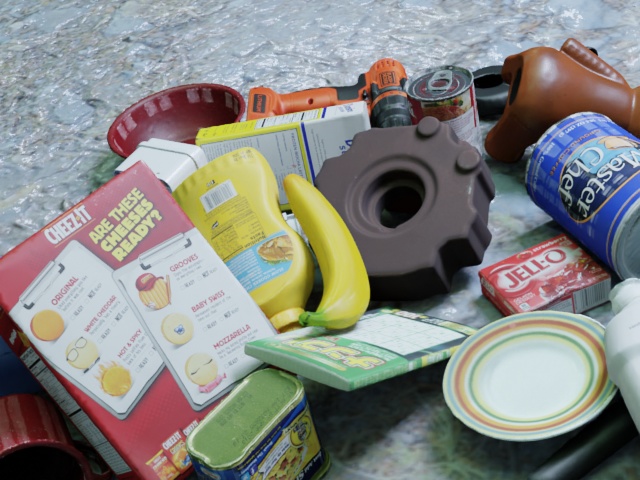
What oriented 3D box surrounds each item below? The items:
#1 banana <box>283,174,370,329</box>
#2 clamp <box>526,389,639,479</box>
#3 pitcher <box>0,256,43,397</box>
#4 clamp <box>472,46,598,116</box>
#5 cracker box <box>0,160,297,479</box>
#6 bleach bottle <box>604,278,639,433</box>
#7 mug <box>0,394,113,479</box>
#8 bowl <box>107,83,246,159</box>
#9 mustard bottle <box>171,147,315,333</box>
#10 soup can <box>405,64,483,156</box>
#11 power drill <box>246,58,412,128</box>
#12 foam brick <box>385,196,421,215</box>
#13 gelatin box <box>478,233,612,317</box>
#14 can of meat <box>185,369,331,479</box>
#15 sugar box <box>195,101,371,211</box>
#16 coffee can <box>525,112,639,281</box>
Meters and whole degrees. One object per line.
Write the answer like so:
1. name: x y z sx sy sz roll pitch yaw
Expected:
1. banana: 0.007 0.013 0.896 0.037 0.069 0.198 -40 32 20
2. clamp: 0.235 0.105 0.794 0.210 0.036 0.164 -16 36 5
3. pitcher: -0.228 0.066 0.932 0.242 0.145 0.149 -15 49 -6
4. clamp: 0.220 -0.161 1.157 0.172 0.039 0.120 -11 30 15
5. cracker box: -0.141 0.072 0.835 0.164 0.213 0.072 -40 3 -30
6. bleach bottle: 0.262 0.122 0.691 0.102 0.068 0.251 -13 47 -8
7. mug: -0.220 0.173 0.831 0.117 0.093 0.082 5 22 -27
8. bowl: -0.157 -0.115 1.213 0.162 0.055 0.162 -10 36 7
9. mustard bottle: -0.058 0.017 0.951 0.096 0.058 0.192 -30 67 8
10. soup can: 0.126 -0.116 1.073 0.068 0.102 0.068 -10 36 7
11. power drill: 0.014 -0.134 1.179 0.187 0.057 0.184 -8 33 4
12. foam brick: 0.103 -0.059 1.049 0.078 0.053 0.051 11 43 30
13. gelatin box: 0.190 0.037 0.907 0.089 0.030 0.073 -22 36 -10
14. can of meat: -0.045 0.156 0.784 0.058 0.084 0.102 17 47 37
15. sugar box: -0.032 -0.080 1.088 0.176 0.093 0.048 -9 24 6
16. coffee can: 0.257 -0.037 0.920 0.102 0.103 0.140 -23 36 -11
